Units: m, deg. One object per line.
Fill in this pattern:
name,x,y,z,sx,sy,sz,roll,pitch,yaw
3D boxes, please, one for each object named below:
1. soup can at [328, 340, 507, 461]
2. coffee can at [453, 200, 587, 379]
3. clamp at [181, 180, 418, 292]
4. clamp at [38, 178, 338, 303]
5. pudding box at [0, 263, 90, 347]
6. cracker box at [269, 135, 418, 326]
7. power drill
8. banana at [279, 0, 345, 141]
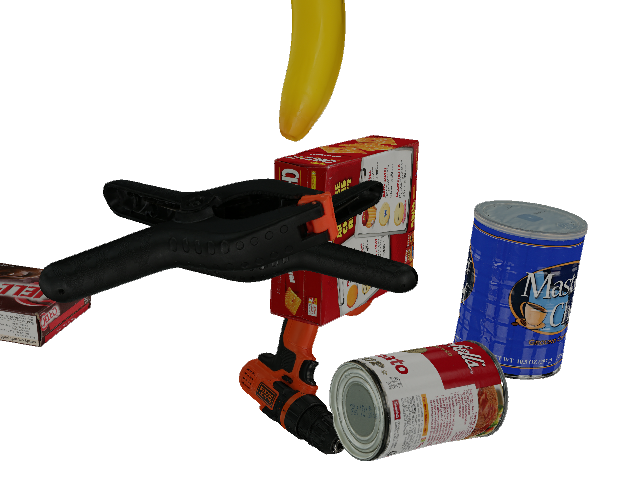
soup can,0.065,0.107,0.718,0.102,0.068,0.069,-5,3,-32
coffee can,0.184,0.044,0.990,0.103,0.140,0.103,6,17,-2
clamp,-0.027,-0.005,0.932,0.210,0.036,0.164,-1,31,0
clamp,-0.079,-0.002,0.626,0.172,0.039,0.120,-2,37,24
pudding box,-0.282,0.057,0.980,0.114,0.039,0.090,5,21,17
cracker box,0.028,-0.018,1.135,0.072,0.164,0.213,10,16,29
power drill,-0.008,0.132,1.235,0.057,0.188,0.185,15,11,-45
banana,-0.017,-0.167,0.741,0.070,0.198,0.037,-17,-12,9
